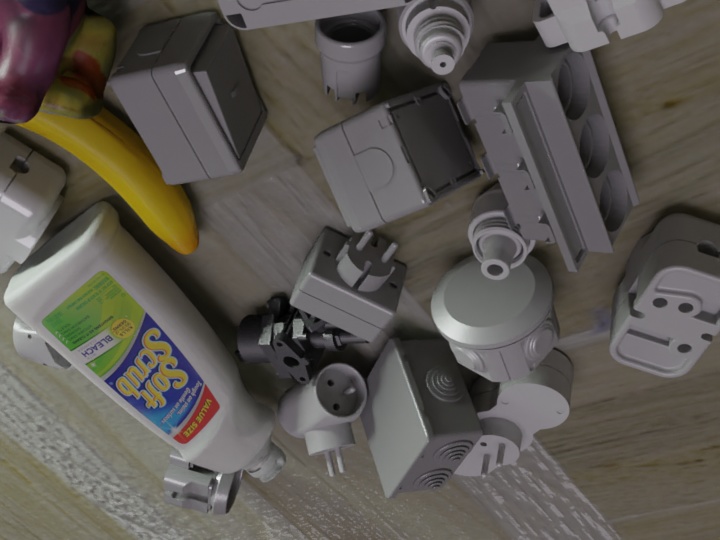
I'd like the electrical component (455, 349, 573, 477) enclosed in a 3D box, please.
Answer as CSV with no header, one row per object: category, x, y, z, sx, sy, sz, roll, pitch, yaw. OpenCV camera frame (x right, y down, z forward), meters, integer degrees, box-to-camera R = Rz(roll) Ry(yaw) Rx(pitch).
electrical component,0.103,0.120,0.801,0.052,0.073,0.138,30,135,-13

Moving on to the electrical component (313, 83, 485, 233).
electrical component,0.024,-0.066,0.629,0.061,0.096,0.061,-21,96,33

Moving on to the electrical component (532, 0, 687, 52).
electrical component,0.118,-0.151,0.536,0.078,0.058,0.057,-15,131,29

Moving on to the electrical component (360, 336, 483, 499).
electrical component,0.043,0.107,0.791,0.048,0.099,0.099,-2,142,-24

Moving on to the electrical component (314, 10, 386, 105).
electrical component,-0.005,-0.123,0.615,0.040,0.040,0.046,9,142,8

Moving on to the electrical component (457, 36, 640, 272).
electrical component,0.107,-0.070,0.609,0.063,0.078,0.121,6,139,39

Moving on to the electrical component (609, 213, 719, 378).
electrical component,0.197,0.014,0.675,0.054,0.059,0.095,18,137,-1

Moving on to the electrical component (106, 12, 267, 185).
electrical component,-0.096,-0.098,0.651,0.061,0.061,0.096,-7,132,23

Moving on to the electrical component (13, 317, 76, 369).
electrical component,-0.234,0.038,0.845,0.077,0.043,0.079,2,134,16

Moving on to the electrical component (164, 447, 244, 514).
electrical component,-0.137,0.182,0.951,0.057,0.058,0.078,16,136,5

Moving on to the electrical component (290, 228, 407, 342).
electrical component,0.000,0.000,0.731,0.066,0.047,0.076,26,136,-10

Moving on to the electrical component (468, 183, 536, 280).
electrical component,0.089,-0.021,0.671,0.043,0.062,0.043,9,136,9

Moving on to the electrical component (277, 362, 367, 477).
electrical component,-0.026,0.119,0.827,0.043,0.079,0.077,-6,164,-29

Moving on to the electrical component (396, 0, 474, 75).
electrical component,0.041,-0.130,0.570,0.040,0.078,0.040,-1,133,-1

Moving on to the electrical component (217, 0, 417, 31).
electrical component,-0.023,-0.177,0.553,0.113,0.057,0.078,-4,133,21

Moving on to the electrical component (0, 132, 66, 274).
electrical component,-0.250,-0.043,0.761,0.059,0.053,0.095,33,134,-16

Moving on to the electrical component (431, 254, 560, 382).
electrical component,0.091,0.030,0.711,0.080,0.080,0.051,-4,138,21
